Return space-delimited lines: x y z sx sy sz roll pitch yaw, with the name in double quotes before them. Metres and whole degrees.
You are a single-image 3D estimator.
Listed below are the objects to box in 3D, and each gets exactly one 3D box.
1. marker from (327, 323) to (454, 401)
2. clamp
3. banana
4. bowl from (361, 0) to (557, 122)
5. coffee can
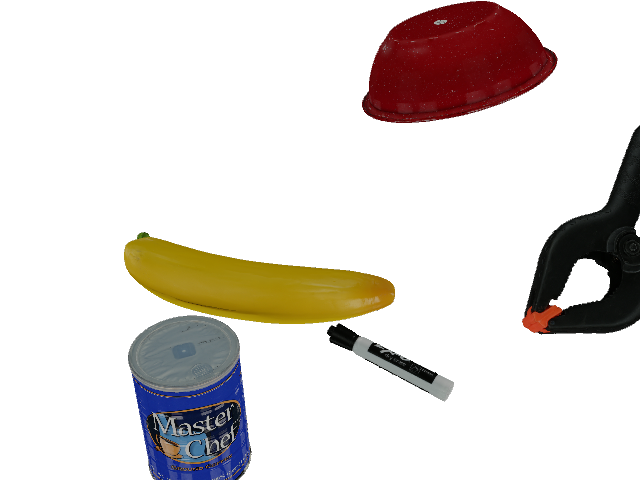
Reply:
"marker" 0.059 0.105 0.937 0.121 0.020 0.020 26 8 18
"clamp" 0.212 0.012 0.707 0.120 0.171 0.039 42 -11 13
"banana" -0.054 0.023 0.681 0.198 0.037 0.069 13 34 24
"bowl" 0.105 -0.152 0.861 0.162 0.055 0.162 -15 24 6
"coffee can" -0.122 0.157 1.017 0.103 0.140 0.103 -2 34 1
